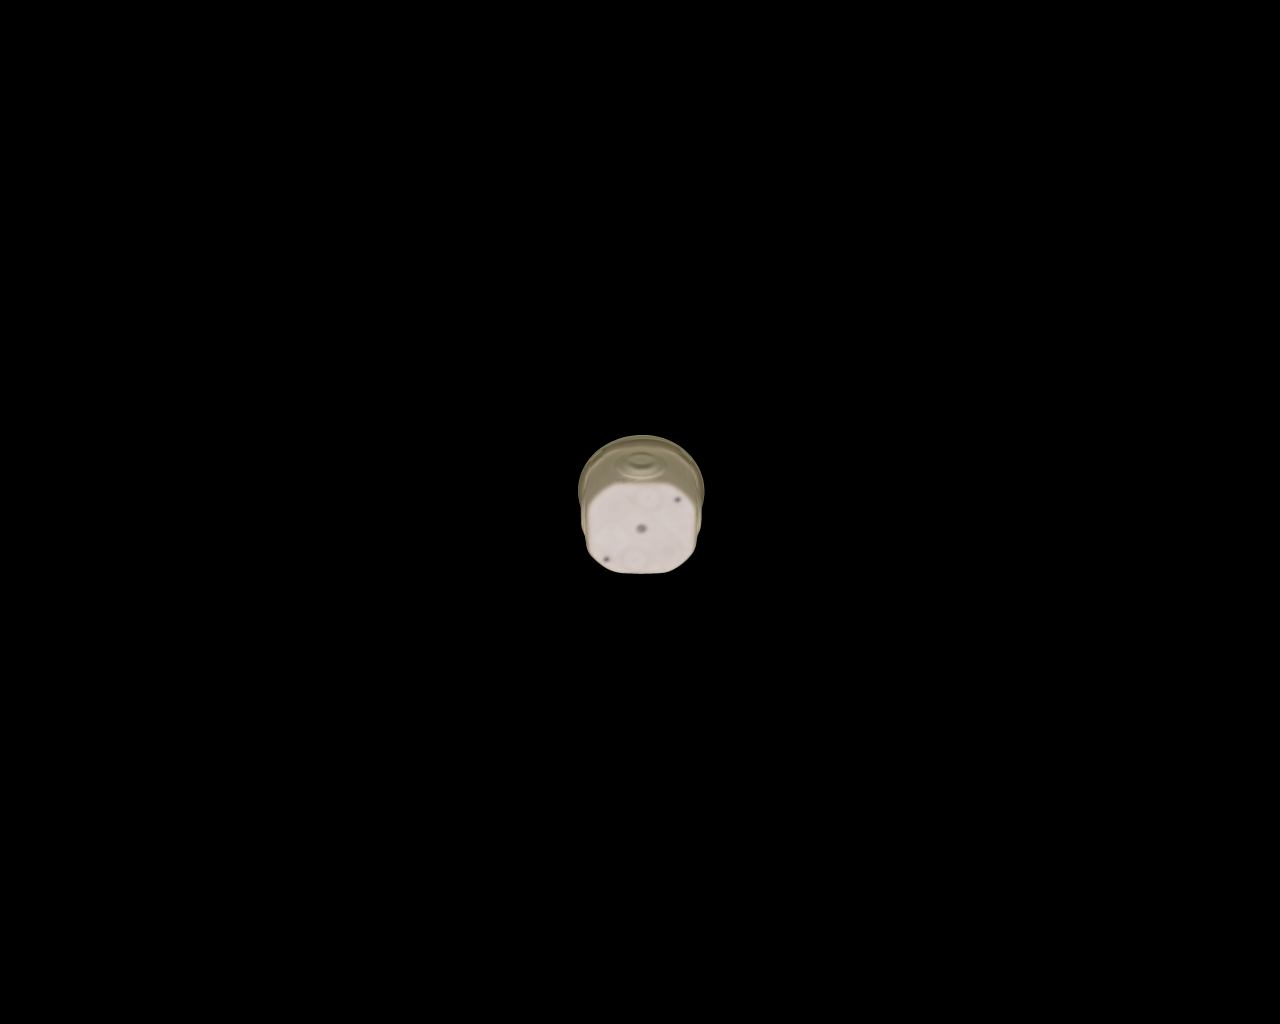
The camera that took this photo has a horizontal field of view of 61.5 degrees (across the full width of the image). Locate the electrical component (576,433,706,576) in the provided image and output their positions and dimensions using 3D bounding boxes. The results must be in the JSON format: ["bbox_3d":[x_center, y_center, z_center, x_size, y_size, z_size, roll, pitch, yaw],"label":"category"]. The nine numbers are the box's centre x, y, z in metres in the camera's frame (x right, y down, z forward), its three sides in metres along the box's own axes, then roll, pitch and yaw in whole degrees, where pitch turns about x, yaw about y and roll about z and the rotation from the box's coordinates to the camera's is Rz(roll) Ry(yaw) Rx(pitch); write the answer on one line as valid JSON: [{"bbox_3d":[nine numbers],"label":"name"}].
[{"bbox_3d":[0.001,-0.003,0.650,0.080,0.080,0.051,0,32,0],"label":"electrical component"}]
